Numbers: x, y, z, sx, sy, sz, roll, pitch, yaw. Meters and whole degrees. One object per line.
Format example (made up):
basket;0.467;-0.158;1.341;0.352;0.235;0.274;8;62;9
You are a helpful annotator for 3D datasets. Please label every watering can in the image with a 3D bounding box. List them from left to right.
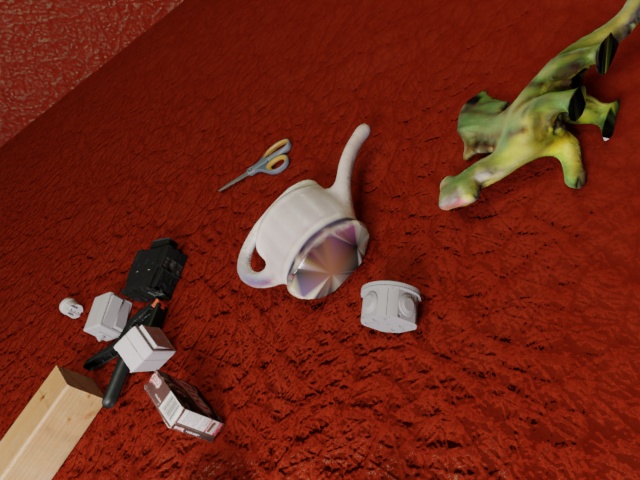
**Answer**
watering can;0.003;-0.043;0.850;0.348;0.102;0.228;-46;42;0

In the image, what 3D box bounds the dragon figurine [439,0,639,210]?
dragon figurine;0.296;-0.201;0.744;0.243;0.120;0.415;12;64;53
